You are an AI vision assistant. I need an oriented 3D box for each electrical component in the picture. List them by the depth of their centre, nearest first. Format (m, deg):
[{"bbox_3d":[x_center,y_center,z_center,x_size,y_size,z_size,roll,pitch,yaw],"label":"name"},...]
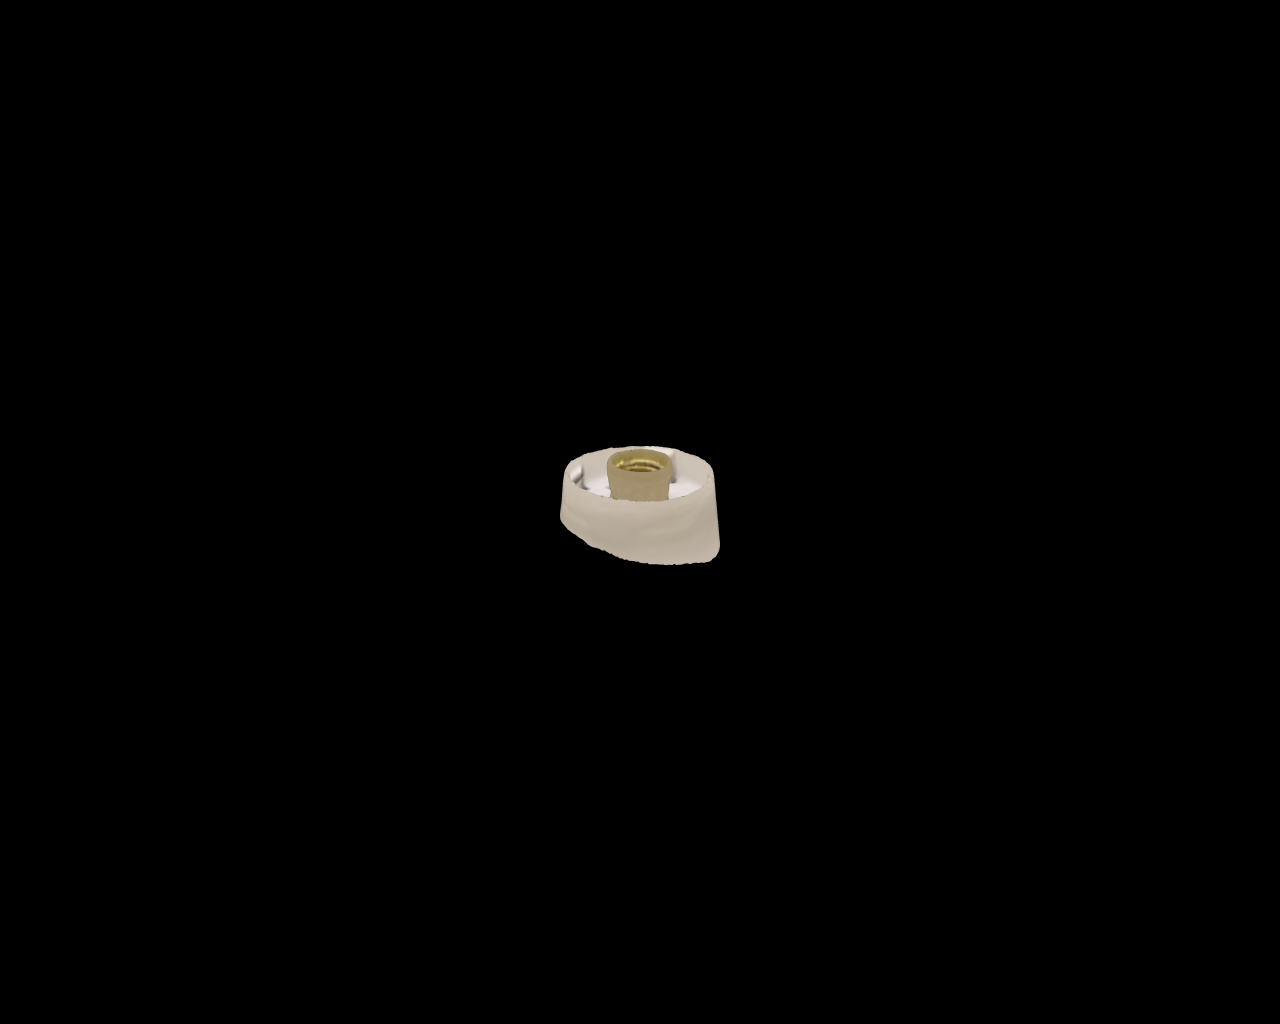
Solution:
[{"bbox_3d":[0.001,-0.003,0.650,0.099,0.064,0.099,0,24,0],"label":"electrical component"}]
